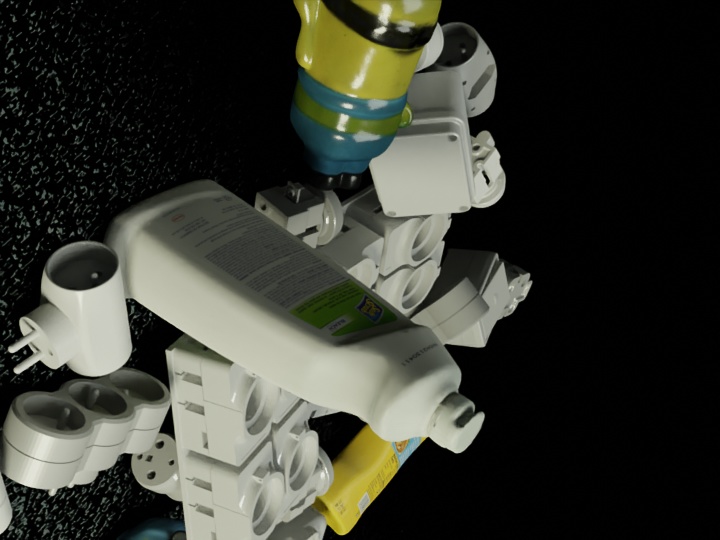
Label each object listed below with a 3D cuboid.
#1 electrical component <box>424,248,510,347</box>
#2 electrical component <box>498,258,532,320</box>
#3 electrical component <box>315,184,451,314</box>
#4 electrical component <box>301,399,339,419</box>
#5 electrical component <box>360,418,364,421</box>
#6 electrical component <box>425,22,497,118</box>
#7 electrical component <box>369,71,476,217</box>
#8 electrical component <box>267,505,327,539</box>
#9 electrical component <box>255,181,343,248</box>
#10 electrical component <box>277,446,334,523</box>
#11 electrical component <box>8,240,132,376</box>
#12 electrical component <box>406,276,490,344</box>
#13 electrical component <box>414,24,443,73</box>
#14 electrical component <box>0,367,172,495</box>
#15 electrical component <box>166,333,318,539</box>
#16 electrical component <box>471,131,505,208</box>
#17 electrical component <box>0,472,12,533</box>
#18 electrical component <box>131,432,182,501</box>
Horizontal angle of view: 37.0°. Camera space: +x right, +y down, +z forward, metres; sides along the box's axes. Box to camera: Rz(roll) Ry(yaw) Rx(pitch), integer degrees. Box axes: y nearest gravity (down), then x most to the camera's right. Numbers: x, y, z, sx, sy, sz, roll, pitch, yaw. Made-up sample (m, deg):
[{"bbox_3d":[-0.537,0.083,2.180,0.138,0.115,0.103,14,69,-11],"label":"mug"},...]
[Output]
[{"bbox_3d":[0.108,0.032,1.075,0.096,0.061,0.061,-62,146,-41],"label":"electrical component"},{"bbox_3d":[0.142,0.015,1.165,0.078,0.057,0.058,-17,134,-52],"label":"electrical component"},{"bbox_3d":[0.000,0.000,0.900,0.186,0.060,0.105,-34,146,-39],"label":"electrical component"},{"bbox_3d":[-0.041,0.090,0.936,0.089,0.056,0.050,-1,121,-60],"label":"electrical component"},{"bbox_3d":[0.018,0.125,1.091,0.043,0.043,0.062,-7,127,-57],"label":"electrical component"},{"bbox_3d":[0.072,-0.148,0.876,0.079,0.043,0.077,-53,154,-9],"label":"electrical component"},{"bbox_3d":[0.047,-0.095,0.836,0.113,0.078,0.057,71,18,-58],"label":"electrical component"},{"bbox_3d":[-0.080,0.268,1.064,0.095,0.059,0.053,-25,140,-47],"label":"electrical component"},{"bbox_3d":[-0.046,-0.037,0.797,0.055,0.048,0.066,-22,138,-38],"label":"electrical component"},{"bbox_3d":[-0.062,0.196,1.018,0.057,0.058,0.078,-27,141,-41],"label":"electrical component"},{"bbox_3d":[-0.178,0.033,0.650,0.079,0.044,0.077,-38,148,-34],"label":"electrical component"},{"bbox_3d":[0.048,0.046,1.022,0.138,0.073,0.052,-37,-179,25],"label":"electrical component"},{"bbox_3d":[0.028,-0.163,0.784,0.055,0.045,0.045,-32,145,-41],"label":"electrical component"},{"bbox_3d":[-0.185,0.115,0.707,0.073,0.052,0.138,-65,161,16],"label":"electrical component"},{"bbox_3d":[-0.084,0.118,0.822,0.105,0.060,0.186,-46,143,-50],"label":"electrical component"},{"bbox_3d":[0.108,-0.089,1.004,0.066,0.048,0.055,-53,146,-8],"label":"electrical component"},{"bbox_3d":[-0.258,0.150,0.633,0.095,0.054,0.059,-38,148,-34],"label":"electrical component"},{"bbox_3d":[-0.147,0.153,0.838,0.045,0.045,0.055,-53,153,-8],"label":"electrical component"}]
